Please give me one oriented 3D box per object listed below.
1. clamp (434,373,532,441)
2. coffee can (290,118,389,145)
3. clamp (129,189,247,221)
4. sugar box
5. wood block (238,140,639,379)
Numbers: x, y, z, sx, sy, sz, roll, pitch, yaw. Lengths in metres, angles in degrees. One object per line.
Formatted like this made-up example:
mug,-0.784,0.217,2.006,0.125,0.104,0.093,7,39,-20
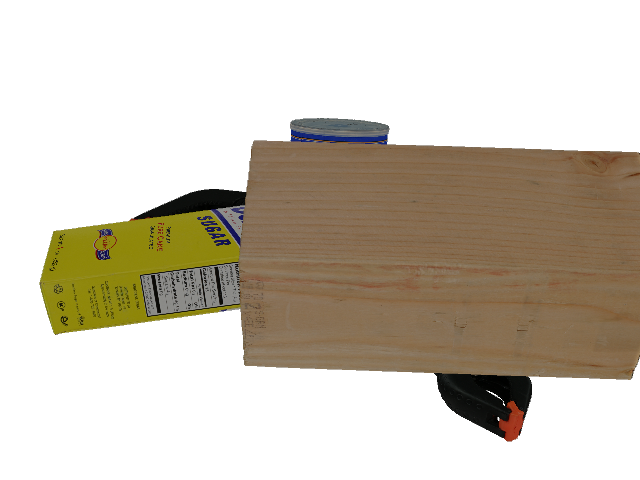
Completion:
clamp,0.139,0.108,0.927,0.120,0.039,0.172,-14,36,-22
coffee can,0.017,-0.053,1.116,0.103,0.140,0.103,3,13,-1
clamp,-0.058,-0.022,0.927,0.210,0.036,0.164,-3,32,-4
sugar box,-0.094,0.015,0.723,0.176,0.048,0.093,-10,24,-4
wood block,0.064,0.011,0.568,0.206,0.091,0.090,2,-43,1
